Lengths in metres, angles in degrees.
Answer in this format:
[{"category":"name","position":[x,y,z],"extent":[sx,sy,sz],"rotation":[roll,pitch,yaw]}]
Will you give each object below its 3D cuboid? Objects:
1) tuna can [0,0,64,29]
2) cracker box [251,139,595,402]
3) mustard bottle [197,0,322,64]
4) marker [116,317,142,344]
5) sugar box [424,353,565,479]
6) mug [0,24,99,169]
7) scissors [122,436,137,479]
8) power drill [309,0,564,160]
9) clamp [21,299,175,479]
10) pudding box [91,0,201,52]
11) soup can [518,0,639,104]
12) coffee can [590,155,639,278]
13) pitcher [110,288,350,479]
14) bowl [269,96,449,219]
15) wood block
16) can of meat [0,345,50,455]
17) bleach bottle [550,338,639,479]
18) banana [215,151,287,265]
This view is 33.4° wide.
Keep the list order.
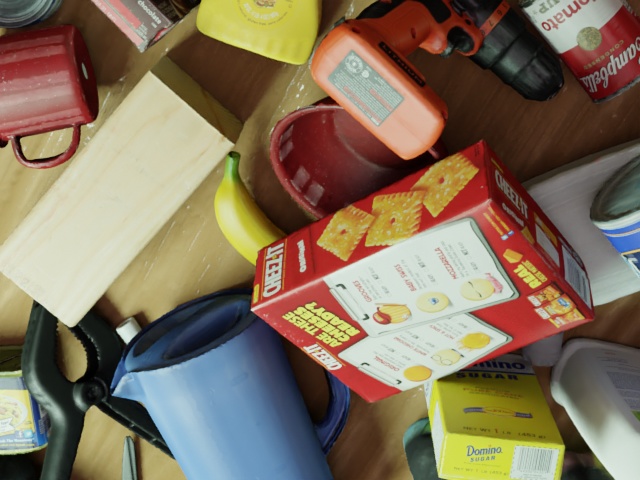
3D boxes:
[{"category":"tuna can","position":[-0.248,-0.214,0.859],"extent":[0.086,0.033,0.086],"rotation":[1,107,2]},{"category":"cracker box","position":[0.080,0.032,0.835],"extent":[0.214,0.072,0.164],"rotation":[-25,131,28]},{"category":"mustard bottle","position":[-0.025,-0.241,0.831],"extent":[0.096,0.058,0.192],"rotation":[18,106,-2]},{"category":"marker","position":[-0.142,0.123,0.964],"extent":[0.020,0.020,0.121],"rotation":[-31,103,10]},{"category":"sugar box","position":[0.138,0.140,0.879],"extent":[0.093,0.176,0.048],"rotation":[7,109,-1]},{"category":"mug","position":[-0.225,-0.115,0.855],"extent":[0.081,0.093,0.117],"rotation":[-11,83,0]},{"category":"scissors","position":[-0.162,0.285,1.016],"extent":[0.096,0.016,0.202],"rotation":[16,107,-5]},{"category":"power drill","position":[0.089,-0.139,0.797],"extent":[0.184,0.187,0.057],"rotation":[40,134,-1]},{"category":"clamp","position":[-0.210,0.143,0.925],"extent":[0.036,0.164,0.210],"rotation":[-14,103,48]},{"category":"pudding box","position":[-0.144,-0.197,0.819],"extent":[0.039,0.113,0.090],"rotation":[-41,102,16]},{"category":"soup can","position":[0.213,-0.168,0.841],"extent":[0.068,0.068,0.102],"rotation":[-39,101,12]},{"category":"coffee can","position":[0.287,0.005,0.807],"extent":[0.103,0.103,0.140],"rotation":[-39,102,12]},{"category":"pitcher","position":[-0.055,0.168,0.925],"extent":[0.149,0.144,0.243],"rotation":[-11,112,31]},{"category":"bowl","position":[0.043,-0.067,0.858],"extent":[0.162,0.055,0.162],"rotation":[18,147,12]},{"category":"wood block","position":[-0.165,-0.040,0.879],"extent":[0.090,0.091,0.206],"rotation":[41,103,-11]},{"category":"can of meat","position":[-0.291,0.144,0.956],"extent":[0.102,0.057,0.084],"rotation":[-3,108,3]},{"category":"bleach bottle","position":[0.255,0.158,0.841],"extent":[0.102,0.251,0.068],"rotation":[11,107,-2]},{"category":"banana","position":[-0.020,0.009,0.909],"extent":[0.197,0.037,0.070],"rotation":[37,128,-16]}]
